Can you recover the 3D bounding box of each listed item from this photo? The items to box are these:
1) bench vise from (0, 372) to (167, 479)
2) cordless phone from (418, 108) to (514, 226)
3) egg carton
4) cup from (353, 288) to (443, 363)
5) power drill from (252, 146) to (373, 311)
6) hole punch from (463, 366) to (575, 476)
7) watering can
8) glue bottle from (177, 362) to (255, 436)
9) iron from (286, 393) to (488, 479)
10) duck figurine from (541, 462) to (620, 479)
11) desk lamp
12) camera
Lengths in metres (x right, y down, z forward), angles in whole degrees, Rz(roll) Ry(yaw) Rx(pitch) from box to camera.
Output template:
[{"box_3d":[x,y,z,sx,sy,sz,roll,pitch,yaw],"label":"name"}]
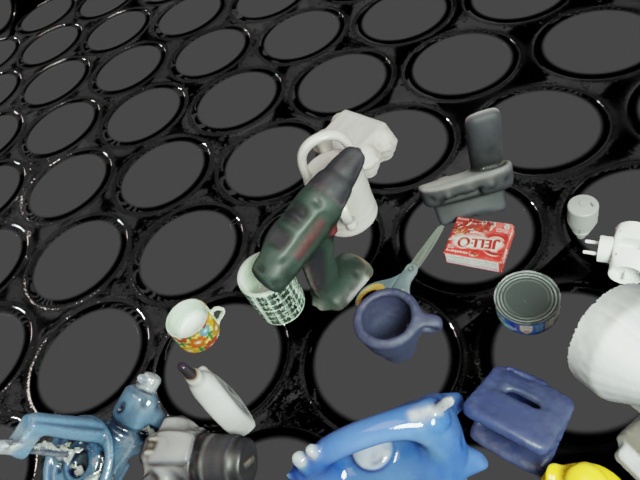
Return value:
[{"box_3d":[-0.312,0.253,0.759,0.121,0.220,0.207,5,55,25],"label":"bench vise"},{"box_3d":[0.216,-0.120,0.875,0.147,0.185,0.094,-19,49,7],"label":"cordless phone"},{"box_3d":[0.065,-0.179,1.060,0.149,0.070,0.107,27,66,36],"label":"egg carton"},{"box_3d":[0.112,0.126,0.779,0.117,0.095,0.092,-1,53,21],"label":"cup"},{"box_3d":[0.008,0.003,0.842,0.075,0.209,0.230,28,67,36],"label":"power drill"},{"box_3d":[0.232,0.201,0.674,0.108,0.091,0.101,22,64,34],"label":"hole punch"},{"box_3d":[0.020,-0.106,0.934,0.101,0.194,0.172,-36,49,-8],"label":"watering can"},{"box_3d":[-0.145,0.204,0.765,0.037,0.173,0.078,-37,49,-9],"label":"glue bottle"},{"box_3d":[0.055,0.248,0.672,0.258,0.142,0.118,-20,48,5],"label":"iron"},{"box_3d":[0.286,0.266,0.604,0.104,0.086,0.077,11,58,28],"label":"duck figurine"},{"box_3d":[0.356,0.168,0.570,0.118,0.214,0.202,-34,49,-7],"label":"desk lamp"},{"box_3d":[-0.160,0.301,0.742,0.136,0.101,0.143,-6,51,17],"label":"camera"}]
